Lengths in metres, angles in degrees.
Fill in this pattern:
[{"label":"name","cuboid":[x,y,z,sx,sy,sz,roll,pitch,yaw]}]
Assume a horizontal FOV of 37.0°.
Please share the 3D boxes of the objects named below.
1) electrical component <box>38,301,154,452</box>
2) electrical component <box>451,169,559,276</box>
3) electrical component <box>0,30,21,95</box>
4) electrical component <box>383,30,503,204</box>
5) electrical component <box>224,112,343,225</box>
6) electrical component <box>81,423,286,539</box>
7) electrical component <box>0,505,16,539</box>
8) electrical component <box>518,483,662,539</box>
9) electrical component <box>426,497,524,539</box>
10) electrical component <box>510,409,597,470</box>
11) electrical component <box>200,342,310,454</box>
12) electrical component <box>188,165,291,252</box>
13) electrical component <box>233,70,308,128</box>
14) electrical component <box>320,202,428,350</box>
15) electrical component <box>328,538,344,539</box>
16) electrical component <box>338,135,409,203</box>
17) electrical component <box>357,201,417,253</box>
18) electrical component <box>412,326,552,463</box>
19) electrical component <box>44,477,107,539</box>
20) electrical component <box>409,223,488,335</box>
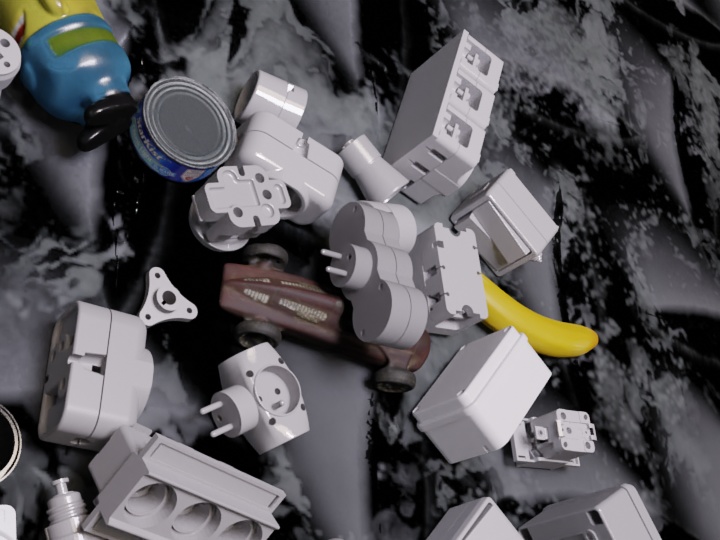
[{"label":"electrical component","cuboid":[-0.185,0.077,0.760,0.059,0.054,0.095,18,58,-30]},{"label":"electrical component","cuboid":[0.146,-0.040,1.072,0.096,0.062,0.061,50,47,-6]},{"label":"electrical component","cuboid":[-0.281,-0.149,0.799,0.045,0.055,0.045,18,58,-31]},{"label":"electrical component","cuboid":[0.084,-0.148,1.059,0.062,0.089,0.150,33,51,-20]},{"label":"electrical component","cuboid":[-0.068,-0.084,0.933,0.095,0.054,0.059,30,52,-22]},{"label":"electrical component","cuboid":[-0.122,0.156,0.738,0.121,0.078,0.063,35,6,-40]},{"label":"electrical component","cuboid":[-0.240,0.192,0.657,0.050,0.056,0.089,8,64,-35]},{"label":"electrical component","cuboid":[0.210,0.254,0.941,0.056,0.109,0.108,-21,82,-40]},{"label":"electrical component","cuboid":[0.088,0.242,0.884,0.061,0.061,0.096,52,47,-5]},{"label":"electrical component","cuboid":[0.180,0.157,0.997,0.081,0.064,0.042,11,63,-34]},{"label":"electrical component","cuboid":[-0.088,0.104,0.828,0.079,0.044,0.077,-20,81,-42]},{"label":"electrical component","cuboid":[-0.105,-0.049,0.884,0.078,0.057,0.058,-7,73,-40]},{"label":"electrical component","cuboid":[-0.080,-0.145,0.955,0.047,0.055,0.055,25,55,-22]},{"label":"electrical component","cuboid":[0.000,0.000,0.880,0.074,0.052,0.138,15,41,-34]},{"label":"electrical component","cuboid":[-0.026,0.237,0.801,0.057,0.058,0.078,-31,88,-40]},{"label":"electrical component","cuboid":[0.009,-0.094,1.008,0.065,0.044,0.044,51,47,1]},{"label":"electrical component","cuboid":[0.018,-0.035,0.976,0.047,0.055,0.055,-2,69,-43]},{"label":"electrical component","cuboid":[0.108,0.109,0.956,0.057,0.078,0.113,52,47,-9]},{"label":"electrical component","cuboid":[-0.190,0.177,0.714,0.040,0.040,0.078,-7,72,-40]},{"label":"electrical component","cuboid":[0.076,0.011,0.996,0.050,0.056,0.089,9,63,-34]}]
